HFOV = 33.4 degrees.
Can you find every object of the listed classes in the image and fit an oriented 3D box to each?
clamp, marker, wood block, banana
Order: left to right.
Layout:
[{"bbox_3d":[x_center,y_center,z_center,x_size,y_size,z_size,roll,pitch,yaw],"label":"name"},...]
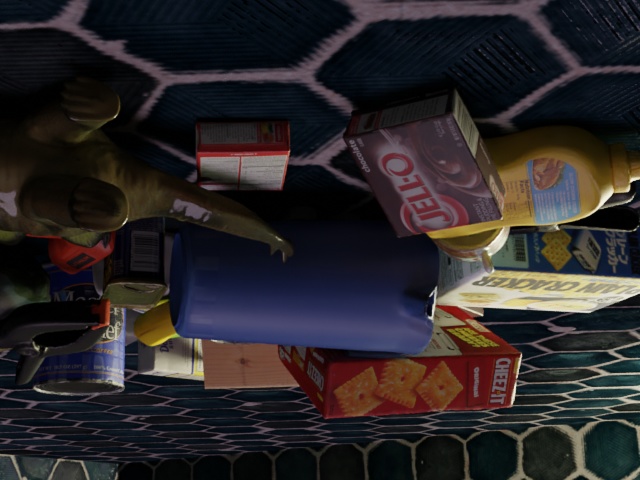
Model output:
[{"bbox_3d":[-0.297,0.094,1.056,0.210,0.036,0.164,-22,150,33],"label":"clamp"},{"bbox_3d":[-0.159,0.084,1.139,0.069,0.037,0.198,-21,176,-25],"label":"banana"},{"bbox_3d":[-0.083,-0.013,1.066,0.121,0.020,0.020,-16,158,40],"label":"marker"},{"bbox_3d":[-0.046,0.133,1.385,0.206,0.091,0.090,-2,-162,1],"label":"wood block"},{"bbox_3d":[0.224,-0.025,1.019,0.172,0.039,0.120,-5,158,27],"label":"clamp"}]

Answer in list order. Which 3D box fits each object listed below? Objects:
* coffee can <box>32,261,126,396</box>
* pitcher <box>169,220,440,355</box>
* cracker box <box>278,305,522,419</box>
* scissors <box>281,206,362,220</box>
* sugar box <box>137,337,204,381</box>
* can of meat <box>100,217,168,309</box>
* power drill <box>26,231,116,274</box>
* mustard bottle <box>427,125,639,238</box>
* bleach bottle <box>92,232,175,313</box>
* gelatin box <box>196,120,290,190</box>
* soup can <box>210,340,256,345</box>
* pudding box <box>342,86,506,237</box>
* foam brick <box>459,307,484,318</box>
[{"bbox_3d":[-0.274,0.101,1.222,0.103,0.140,0.103,-2,164,-1],"label":"coffee can"},{"bbox_3d":[-0.019,0.040,1.022,0.242,0.145,0.149,3,147,-15],"label":"pitcher"},{"bbox_3d":[0.079,0.125,1.137,0.213,0.072,0.164,1,-164,-20],"label":"cracker box"},{"bbox_3d":[-0.007,0.001,1.127,0.096,0.016,0.202,-1,164,-2],"label":"scissors"},{"bbox_3d":[-0.166,0.144,1.462,0.175,0.093,0.048,13,159,-38],"label":"sugar box"},{"bbox_3d":[-0.181,0.015,1.039,0.057,0.084,0.102,4,163,-17],"label":"can of meat"},{"bbox_3d":[-0.297,-0.013,0.981,0.187,0.057,0.185,11,159,-36],"label":"power drill"},{"bbox_3d":[0.176,-0.051,0.881,0.192,0.058,0.096,-6,138,14],"label":"mustard bottle"},{"bbox_3d":[-0.172,0.054,1.215,0.102,0.068,0.250,-7,166,7],"label":"bleach bottle"},{"bbox_3d":[-0.064,-0.068,0.865,0.073,0.030,0.089,-1,163,-6],"label":"gelatin box"},{"bbox_3d":[-0.087,0.057,1.156,0.068,0.102,0.068,-2,164,-1],"label":"soup can"},{"bbox_3d":[0.082,-0.057,0.817,0.090,0.039,0.113,-11,129,27],"label":"pudding box"},{"bbox_3d":[0.157,0.064,1.289,0.051,0.053,0.078,-13,161,33],"label":"foam brick"}]
